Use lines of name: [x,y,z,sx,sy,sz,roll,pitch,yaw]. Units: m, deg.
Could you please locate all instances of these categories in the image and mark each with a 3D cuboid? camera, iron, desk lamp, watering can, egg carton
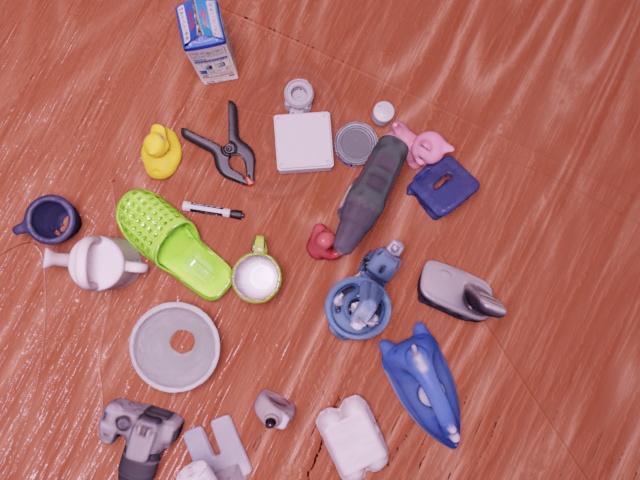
camera: [-0.342,0.380,1.058,0.143,0.100,0.137,17,87,-1]
iron: [0.210,0.289,1.060,0.118,0.141,0.258,-27,88,-3]
desk lamp: [-0.183,0.443,1.004,0.118,0.213,0.203,-23,88,-3]
watering can: [-0.403,0.043,1.025,0.173,0.194,0.101,-16,88,-2]
egg carton: [0.063,0.377,1.087,0.107,0.069,0.150,-26,88,-3]

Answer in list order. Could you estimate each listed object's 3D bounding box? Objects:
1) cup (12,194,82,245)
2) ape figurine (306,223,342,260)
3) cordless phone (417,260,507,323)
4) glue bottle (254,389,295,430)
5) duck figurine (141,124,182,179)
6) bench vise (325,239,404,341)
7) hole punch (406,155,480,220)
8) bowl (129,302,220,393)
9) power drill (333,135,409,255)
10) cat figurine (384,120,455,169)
cup: [-0.501,-0.030,1.075,0.118,0.095,0.092,-19,88,-2]
ape figurine: [0.010,0.004,1.091,0.076,0.092,0.078,-21,88,-2]
cordless phone: [0.260,0.097,1.049,0.147,0.185,0.094,20,87,-1]
glue bottle: [-0.084,0.314,1.033,0.078,0.173,0.037,24,87,0]
duck figurine: [-0.309,-0.171,1.092,0.077,0.086,0.105,6,87,-1]
bench vise: [0.078,0.088,1.026,0.121,0.219,0.207,15,87,-1]
hole punch: [0.235,-0.102,1.104,0.109,0.091,0.101,-38,89,-3]
bowl: [-0.266,0.198,1.082,0.167,0.074,0.167,0,87,-2]
power drill: [0.083,-0.072,1.039,0.075,0.208,0.230,26,87,0]
cat figurine: [0.186,-0.186,1.093,0.128,0.117,0.067,35,87,0]
